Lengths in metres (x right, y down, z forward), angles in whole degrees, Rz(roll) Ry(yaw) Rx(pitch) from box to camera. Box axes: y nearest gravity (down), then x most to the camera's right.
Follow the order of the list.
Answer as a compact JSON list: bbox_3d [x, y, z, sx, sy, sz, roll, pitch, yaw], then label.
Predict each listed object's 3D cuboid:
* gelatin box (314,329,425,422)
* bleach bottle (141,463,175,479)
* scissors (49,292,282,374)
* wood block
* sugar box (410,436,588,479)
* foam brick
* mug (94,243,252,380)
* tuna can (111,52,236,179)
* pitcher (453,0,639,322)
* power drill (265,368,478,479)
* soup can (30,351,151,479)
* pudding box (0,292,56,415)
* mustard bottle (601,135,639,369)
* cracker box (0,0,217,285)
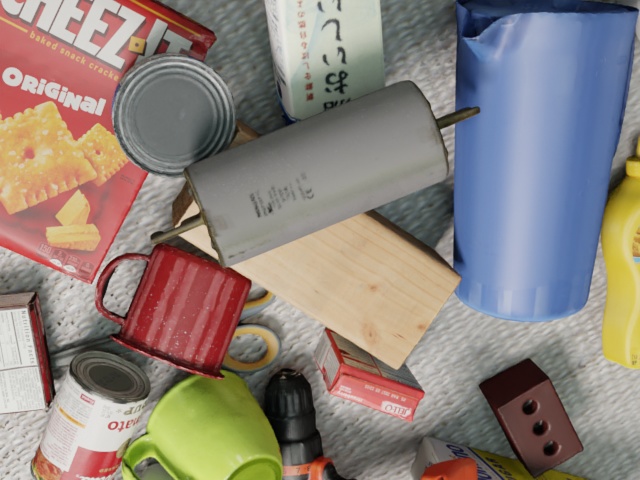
[{"bbox_3d":[0.038,0.110,0.866,0.073,0.089,0.030,21,100,-13],"label":"gelatin box"},{"bbox_3d":[-0.115,0.319,0.914,0.102,0.068,0.251,6,106,-8],"label":"bleach bottle"},{"bbox_3d":[-0.119,0.092,0.876,0.201,0.016,0.096,-28,104,0],"label":"scissors"},{"bbox_3d":[-0.005,0.001,0.831,0.206,0.091,0.090,33,97,-14],"label":"wood block"},{"bbox_3d":[0.173,0.223,0.913,0.176,0.093,0.048,19,100,-13],"label":"sugar box"},{"bbox_3d":[0.181,0.152,0.917,0.053,0.051,0.078,-30,106,-1],"label":"foam brick"},{"bbox_3d":[-0.113,0.048,0.815,0.117,0.093,0.081,22,87,-12],"label":"mug"},{"bbox_3d":[-0.104,-0.088,0.752,0.086,0.034,0.086,-4,106,-13],"label":"tuna can"},{"bbox_3d":[0.172,-0.067,0.828,0.149,0.145,0.243,3,108,3],"label":"pitcher"},{"bbox_3d":[0.034,0.200,0.858,0.188,0.057,0.184,2,101,37],"label":"power drill"},{"bbox_3d":[-0.182,0.148,0.848,0.068,0.068,0.102,20,110,-13],"label":"soup can"},{"bbox_3d":[-0.272,0.093,0.840,0.113,0.039,0.090,-6,104,-2],"label":"pudding box"},{"bbox_3d":[0.277,0.005,0.887,0.096,0.058,0.191,-12,106,-24],"label":"mustard bottle"},{"bbox_3d":[-0.196,-0.095,0.788,0.164,0.072,0.214,26,99,-14],"label":"cracker box"}]
